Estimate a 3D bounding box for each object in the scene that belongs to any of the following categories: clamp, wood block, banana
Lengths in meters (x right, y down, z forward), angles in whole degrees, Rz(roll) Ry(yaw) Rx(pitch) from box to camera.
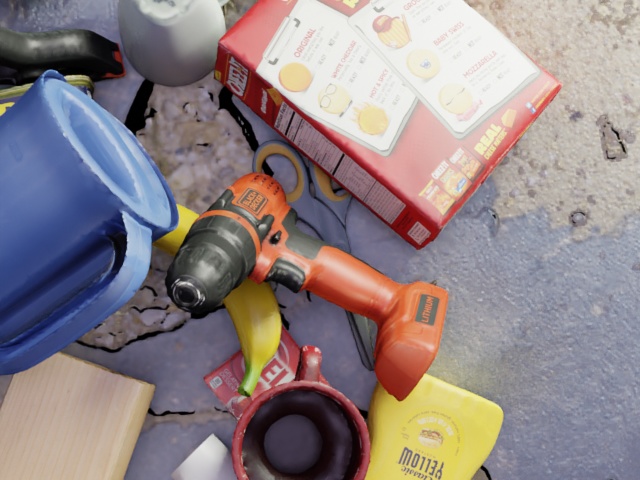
[{"bbox_3d":[-0.230,-0.132,0.799,0.120,0.171,0.039,-10,84,40],"label":"clamp"},{"bbox_3d":[-0.196,0.186,0.755,0.091,0.090,0.206,19,81,0],"label":"wood block"},{"bbox_3d":[-0.088,0.022,0.799,0.069,0.037,0.198,-32,68,-26],"label":"banana"}]

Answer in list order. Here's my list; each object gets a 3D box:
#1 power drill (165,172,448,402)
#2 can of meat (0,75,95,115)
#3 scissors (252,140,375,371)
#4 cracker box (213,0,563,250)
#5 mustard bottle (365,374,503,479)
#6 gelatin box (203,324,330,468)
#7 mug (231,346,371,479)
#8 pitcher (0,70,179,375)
[{"bbox_3d":[-0.006,0.034,0.743,0.187,0.184,0.057,32,117,-2],"label":"power drill"},{"bbox_3d":[-0.215,-0.071,0.812,0.102,0.057,0.084,-13,85,-5],"label":"can of meat"},{"bbox_3d":[-0.005,0.001,0.833,0.096,0.016,0.202,0,81,-2],"label":"scissors"},{"bbox_3d":[0.051,-0.121,0.818,0.214,0.072,0.164,40,70,4],"label":"cracker box"},{"bbox_3d":[0.058,0.196,0.785,0.096,0.058,0.191,22,81,-1],"label":"mustard bottle"},{"bbox_3d":[-0.033,0.117,0.805,0.073,0.030,0.089,-37,85,-9],"label":"gelatin box"},{"bbox_3d":[-0.015,0.132,0.747,0.093,0.081,0.117,6,83,-5],"label":"mug"},{"bbox_3d":[-0.221,0.015,0.717,0.243,0.149,0.145,-38,99,10],"label":"pitcher"}]
